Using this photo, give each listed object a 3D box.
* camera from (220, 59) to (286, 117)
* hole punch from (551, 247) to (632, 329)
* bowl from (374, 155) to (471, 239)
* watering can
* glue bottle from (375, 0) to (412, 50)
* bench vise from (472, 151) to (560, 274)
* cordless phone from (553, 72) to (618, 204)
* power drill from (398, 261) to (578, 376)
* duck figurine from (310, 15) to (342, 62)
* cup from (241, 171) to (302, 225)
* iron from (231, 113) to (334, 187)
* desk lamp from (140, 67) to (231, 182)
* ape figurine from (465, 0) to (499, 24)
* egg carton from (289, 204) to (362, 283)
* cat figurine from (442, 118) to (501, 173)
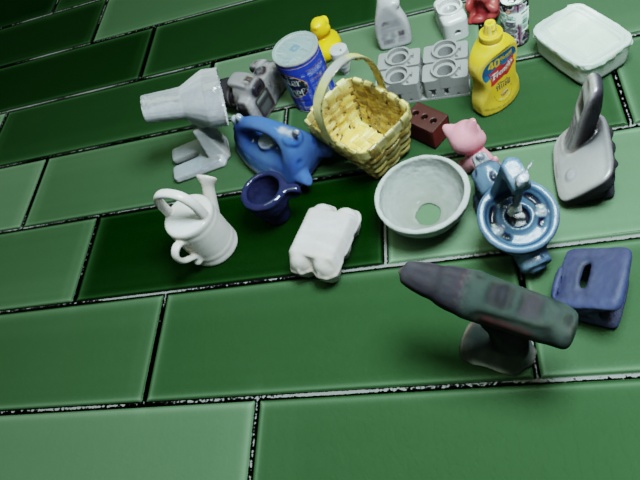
[{"bbox_3d":[-0.171,-0.351,1.311,0.136,0.101,0.143,17,67,29],"label":"camera"},{"bbox_3d":[0.396,0.065,0.838,0.100,0.091,0.109,12,64,27],"label":"hole punch"},{"bbox_3d":[0.184,-0.064,1.011,0.167,0.075,0.167,-10,56,15],"label":"bowl"},{"bbox_3d":[-0.241,-0.044,1.085,0.100,0.194,0.173,-12,56,13],"label":"watering can"},{"bbox_3d":[0.146,-0.493,1.236,0.078,0.173,0.037,-9,57,16],"label":"glue bottle"},{"bbox_3d":[0.278,-0.068,0.887,0.121,0.220,0.206,-38,54,-5],"label":"bench vise"},{"bbox_3d":[0.424,-0.159,0.911,0.094,0.185,0.147,-6,57,18],"label":"cordless phone"},{"bbox_3d":[0.233,0.111,0.798,0.228,0.209,0.076,12,64,27],"label":"power drill"},{"bbox_3d":[0.004,-0.474,1.333,0.077,0.086,0.104,2,60,22],"label":"duck figurine"},{"bbox_3d":[-0.081,-0.074,1.105,0.117,0.095,0.091,-6,57,17],"label":"cup"},{"bbox_3d":[-0.108,-0.205,1.169,0.257,0.142,0.119,23,70,31],"label":"iron"},{"bbox_3d":[-0.266,-0.246,1.210,0.203,0.214,0.117,-20,54,8],"label":"desk lamp"},{"bbox_3d":[0.350,-0.513,1.222,0.076,0.092,0.077,-34,53,-3],"label":"ape figurine"},{"bbox_3d":[0.010,0.004,1.037,0.107,0.070,0.150,11,64,26],"label":"egg carton"},{"bbox_3d":[0.274,-0.161,1.011,0.067,0.118,0.127,-33,53,-2],"label":"cat figurine"}]
